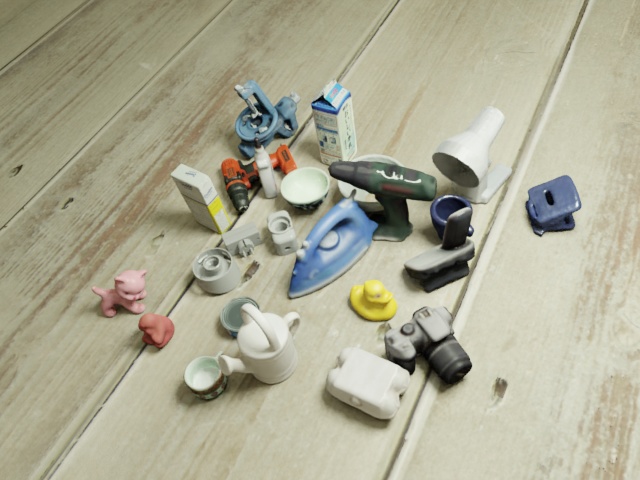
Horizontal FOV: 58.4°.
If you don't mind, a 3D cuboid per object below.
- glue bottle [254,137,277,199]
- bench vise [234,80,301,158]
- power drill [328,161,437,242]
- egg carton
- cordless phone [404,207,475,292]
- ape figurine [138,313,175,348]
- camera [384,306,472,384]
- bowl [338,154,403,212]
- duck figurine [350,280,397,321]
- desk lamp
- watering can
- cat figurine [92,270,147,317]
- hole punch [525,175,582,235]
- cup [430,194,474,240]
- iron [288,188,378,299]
[{"bbox_3d":[-0.138,-0.184,1.399,0.037,0.173,0.078,-14,52,-1],"label":"glue bottle"},{"bbox_3d":[-0.150,-0.346,1.497,0.121,0.220,0.208,21,59,23],"label":"bench vise"},{"bbox_3d":[0.139,-0.089,1.260,0.229,0.209,0.075,3,53,11],"label":"power drill"},{"bbox_3d":[0.089,0.269,1.079,0.150,0.069,0.107,19,58,22],"label":"egg carton"},{"bbox_3d":[0.248,0.009,1.181,0.148,0.185,0.094,-27,53,-11],"label":"cordless phone"},{"bbox_3d":[-0.350,0.183,1.201,0.076,0.092,0.077,-25,53,-10],"label":"ape figurine"},{"bbox_3d":[0.212,0.206,1.088,0.143,0.101,0.136,-27,53,-12],"label":"camera"},{"bbox_3d":[0.128,-0.123,1.373,0.167,0.075,0.167,-4,52,6],"label":"bowl"},{"bbox_3d":[0.109,0.114,1.185,0.104,0.086,0.078,21,59,23],"label":"duck figurine"},{"bbox_3d":[0.349,-0.183,1.296,0.117,0.214,0.203,30,63,28],"label":"desk lamp"},{"bbox_3d":[-0.110,0.195,1.088,0.100,0.194,0.173,19,58,22],"label":"watering can"},{"bbox_3d":[-0.433,0.108,1.255,0.127,0.118,0.067,-9,52,2],"label":"cat figurine"},{"bbox_3d":[0.514,-0.079,1.268,0.101,0.091,0.108,-6,52,4],"label":"hole punch"},{"bbox_3d":[0.296,-0.031,1.262,0.092,0.095,0.117,-30,54,-14],"label":"cup"},{"bbox_3d":[0.011,0.004,1.250,0.118,0.142,0.259,31,63,28],"label":"iron"}]
